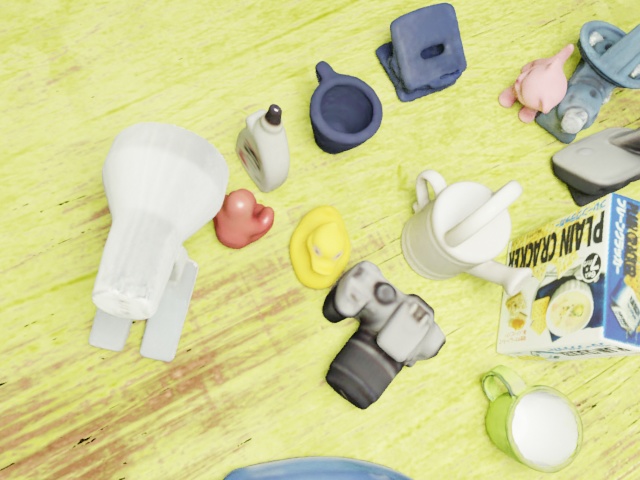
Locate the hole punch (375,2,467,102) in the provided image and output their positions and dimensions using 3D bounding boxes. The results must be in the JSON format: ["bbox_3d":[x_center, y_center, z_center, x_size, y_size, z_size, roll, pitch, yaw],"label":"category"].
[{"bbox_3d":[0.148,-0.258,0.790,0.109,0.091,0.101,-24,82,-17],"label":"hole punch"}]

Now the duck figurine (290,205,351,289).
[{"bbox_3d":[0.006,0.002,0.694,0.077,0.086,0.104,12,74,-9],"label":"duck figurine"}]

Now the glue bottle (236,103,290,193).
[{"bbox_3d":[-0.062,-0.115,0.664,0.037,0.173,0.078,-36,85,-18],"label":"glue bottle"}]

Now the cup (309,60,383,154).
[{"bbox_3d":[0.018,-0.161,0.734,0.092,0.095,0.118,-26,82,-17],"label":"cup"}]

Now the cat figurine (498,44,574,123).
[{"bbox_3d":[0.315,-0.224,0.803,0.067,0.117,0.128,39,71,0],"label":"cat figurine"}]

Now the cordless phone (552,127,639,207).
[{"bbox_3d":[0.419,-0.126,0.765,0.148,0.185,0.094,-27,83,-17],"label":"cordless phone"}]

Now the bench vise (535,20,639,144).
[{"bbox_3d":[0.405,-0.230,0.771,0.121,0.219,0.207,20,72,-6],"label":"bench vise"}]

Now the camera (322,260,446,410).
[{"bbox_3d":[0.059,0.116,0.669,0.143,0.100,0.137,41,71,0],"label":"camera"}]

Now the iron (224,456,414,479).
[{"bbox_3d":[0.005,0.288,0.591,0.259,0.141,0.118,-7,77,-14],"label":"iron"}]

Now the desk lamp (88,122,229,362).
[{"bbox_3d":[-0.171,0.012,0.586,0.118,0.213,0.203,13,73,-8],"label":"desk lamp"}]

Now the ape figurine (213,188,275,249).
[{"bbox_3d":[-0.094,-0.032,0.678,0.078,0.092,0.076,34,71,-2],"label":"ape figurine"}]

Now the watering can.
[{"bbox_3d":[0.180,-0.013,0.679,0.173,0.194,0.101,33,72,-2],"label":"watering can"}]
